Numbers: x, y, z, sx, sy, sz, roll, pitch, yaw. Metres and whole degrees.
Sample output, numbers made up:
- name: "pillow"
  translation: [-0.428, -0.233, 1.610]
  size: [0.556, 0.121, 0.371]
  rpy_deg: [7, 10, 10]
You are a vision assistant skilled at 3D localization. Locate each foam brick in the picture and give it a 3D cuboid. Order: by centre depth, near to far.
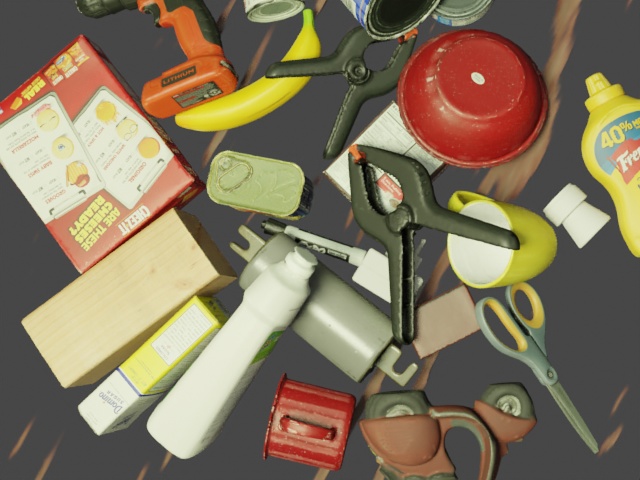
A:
- name: "foam brick"
  translation: [0.130, 0.086, 1.121]
  size: [0.078, 0.053, 0.051]
  rpy_deg: [-28, 81, 8]

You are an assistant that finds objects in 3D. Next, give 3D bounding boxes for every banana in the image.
- name: "banana"
  translation: [-0.068, -0.170, 1.187]
  size: [0.198, 0.037, 0.070]
  rpy_deg: [-37, 63, 4]

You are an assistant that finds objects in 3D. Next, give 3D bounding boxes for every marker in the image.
- name: "marker"
  translation: [-0.008, 0.001, 1.168]
  size: [0.121, 0.020, 0.020]
  rpy_deg: [19, 89, 11]

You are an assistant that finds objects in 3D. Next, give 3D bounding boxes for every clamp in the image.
- name: "clamp"
  translation: [0.098, -0.022, 1.078]
  size: [0.165, 0.036, 0.210]
  rpy_deg: [-37, 66, 27]
- name: "clamp"
  translation: [0.039, -0.170, 1.157]
  size: [0.171, 0.039, 0.120]
  rpy_deg: [-28, 105, -5]

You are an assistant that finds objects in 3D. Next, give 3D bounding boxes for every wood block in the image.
- name: "wood block"
  translation: [-0.205, 0.064, 1.161]
  size: [0.206, 0.090, 0.090]
  rpy_deg: [-36, 80, 5]

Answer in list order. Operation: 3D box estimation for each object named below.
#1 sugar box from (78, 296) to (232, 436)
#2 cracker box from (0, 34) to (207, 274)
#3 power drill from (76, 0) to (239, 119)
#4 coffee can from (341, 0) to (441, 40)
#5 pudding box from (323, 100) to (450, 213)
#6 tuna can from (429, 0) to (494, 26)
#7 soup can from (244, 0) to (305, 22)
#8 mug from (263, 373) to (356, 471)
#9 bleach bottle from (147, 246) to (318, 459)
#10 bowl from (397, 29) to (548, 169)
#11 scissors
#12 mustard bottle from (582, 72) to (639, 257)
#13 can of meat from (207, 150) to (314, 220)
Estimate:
- name: "sugar box"
  translation: [-0.173, 0.134, 1.148]
  size: [0.176, 0.093, 0.048]
  rpy_deg: [-41, 80, 4]
- name: "cracker box"
  translation: [-0.255, -0.093, 1.193]
  size: [0.164, 0.072, 0.214]
  rpy_deg: [-39, 81, 5]
- name: "power drill"
  translation: [-0.176, -0.234, 1.184]
  size: [0.184, 0.057, 0.188]
  rpy_deg: [-19, 72, 13]
- name: "coffee can"
  translation: [0.052, -0.295, 1.123]
  size: [0.103, 0.102, 0.140]
  rpy_deg: [-38, 64, 5]
- name: "pudding box"
  translation: [0.073, -0.080, 1.152]
  size: [0.113, 0.039, 0.090]
  rpy_deg: [-44, 79, 2]
- name: "tuna can"
  translation: [0.149, -0.276, 1.157]
  size: [0.086, 0.033, 0.086]
  rpy_deg: [-1, 85, 10]
- name: "soup can"
  translation: [-0.059, -0.300, 1.178]
  size: [0.068, 0.068, 0.102]
  rpy_deg: [-13, 84, 8]
- name: "mug"
  translation: [-0.010, 0.192, 1.106]
  size: [0.081, 0.117, 0.093]
  rpy_deg: [13, 83, 5]
- name: "bleach bottle"
  translation: [-0.079, 0.108, 1.094]
  size: [0.068, 0.102, 0.251]
  rpy_deg: [39, 110, 7]
- name: "bowl"
  translation: [0.163, -0.159, 1.115]
  size: [0.162, 0.055, 0.162]
  rpy_deg: [0, 74, -1]
- name: "scissors"
  translation: [0.239, 0.122, 1.112]
  size: [0.201, 0.016, 0.096]
  rpy_deg: [44, 55, -12]
- name: "mustard bottle"
  translation: [0.326, -0.086, 1.099]
  size: [0.096, 0.058, 0.191]
  rpy_deg: [-27, 81, 7]
- name: "can of meat"
  translation: [-0.061, -0.056, 1.149]
  size: [0.102, 0.084, 0.057]
  rpy_deg: [11, 87, 10]
